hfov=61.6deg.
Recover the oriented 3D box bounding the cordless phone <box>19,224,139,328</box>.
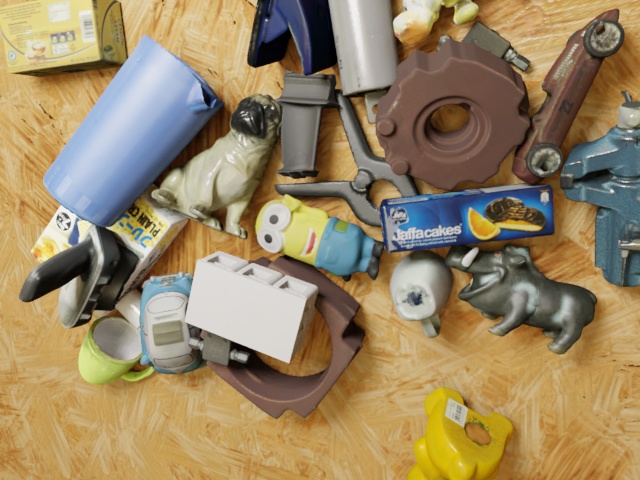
[{"bbox_3d":[-0.345,0.067,0.731,0.089,0.184,0.146,34,109,0],"label":"cordless phone"}]

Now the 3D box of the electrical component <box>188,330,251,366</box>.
[{"bbox_3d":[-0.139,0.139,0.747,0.094,0.021,0.063,11,104,16],"label":"electrical component"}]

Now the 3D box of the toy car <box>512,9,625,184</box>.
[{"bbox_3d":[0.274,-0.160,0.611,0.053,0.089,0.202,22,108,8],"label":"toy car"}]

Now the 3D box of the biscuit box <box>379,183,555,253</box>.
[{"bbox_3d":[0.176,-0.028,0.661,0.203,0.059,0.062,-7,99,5],"label":"biscuit box"}]

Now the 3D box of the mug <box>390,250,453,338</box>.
[{"bbox_3d":[0.129,0.076,0.696,0.081,0.107,0.109,-11,96,21],"label":"mug"}]

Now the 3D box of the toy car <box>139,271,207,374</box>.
[{"bbox_3d":[-0.218,0.133,0.806,0.109,0.103,0.161,-6,98,-9],"label":"toy car"}]

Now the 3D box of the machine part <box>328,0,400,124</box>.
[{"bbox_3d":[0.052,-0.267,0.665,0.079,0.079,0.243,-6,100,18],"label":"machine part"}]

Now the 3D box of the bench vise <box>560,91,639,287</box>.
[{"bbox_3d":[0.393,-0.044,0.572,0.241,0.129,0.223,5,111,34],"label":"bench vise"}]

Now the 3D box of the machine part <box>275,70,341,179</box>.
[{"bbox_3d":[-0.020,-0.148,0.699,0.084,0.039,0.138,11,99,12],"label":"machine part"}]

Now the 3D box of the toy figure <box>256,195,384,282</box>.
[{"bbox_3d":[-0.003,0.001,0.737,0.180,0.089,0.082,17,78,3],"label":"toy figure"}]

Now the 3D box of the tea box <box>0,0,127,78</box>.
[{"bbox_3d":[-0.381,-0.301,0.798,0.170,0.068,0.098,1,101,18],"label":"tea box"}]

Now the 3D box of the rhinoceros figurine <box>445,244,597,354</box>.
[{"bbox_3d":[0.246,0.064,0.675,0.190,0.073,0.112,24,108,11],"label":"rhinoceros figurine"}]

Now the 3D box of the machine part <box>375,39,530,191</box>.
[{"bbox_3d":[0.153,-0.140,0.631,0.179,0.056,0.179,4,130,5],"label":"machine part"}]

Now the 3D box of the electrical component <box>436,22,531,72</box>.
[{"bbox_3d":[0.190,-0.216,0.649,0.102,0.045,0.078,43,111,5],"label":"electrical component"}]

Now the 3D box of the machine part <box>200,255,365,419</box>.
[{"bbox_3d":[-0.053,0.136,0.777,0.201,0.087,0.201,36,109,9],"label":"machine part"}]

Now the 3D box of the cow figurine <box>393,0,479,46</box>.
[{"bbox_3d":[0.152,-0.305,0.627,0.167,0.068,0.098,-27,65,18],"label":"cow figurine"}]

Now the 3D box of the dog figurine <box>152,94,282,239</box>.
[{"bbox_3d":[-0.139,-0.116,0.761,0.173,0.121,0.190,18,81,30],"label":"dog figurine"}]

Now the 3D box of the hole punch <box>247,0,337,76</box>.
[{"bbox_3d":[-0.025,-0.266,0.665,0.092,0.142,0.115,20,120,14],"label":"hole punch"}]

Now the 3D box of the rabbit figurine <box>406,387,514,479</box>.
[{"bbox_3d":[0.173,0.316,0.724,0.122,0.162,0.173,25,126,-2],"label":"rabbit figurine"}]
